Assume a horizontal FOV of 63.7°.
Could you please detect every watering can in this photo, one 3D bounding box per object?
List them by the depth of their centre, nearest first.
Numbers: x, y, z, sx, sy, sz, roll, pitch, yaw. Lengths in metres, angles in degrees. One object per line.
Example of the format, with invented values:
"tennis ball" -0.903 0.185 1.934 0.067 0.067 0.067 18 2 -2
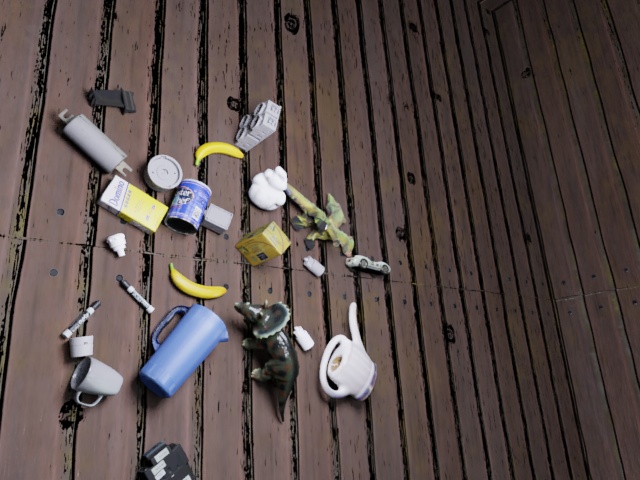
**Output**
"watering can" 0.117 0.409 1.812 0.222 0.103 0.355 45 51 -19

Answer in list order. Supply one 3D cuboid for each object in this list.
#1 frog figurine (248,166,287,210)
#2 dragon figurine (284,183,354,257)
"frog figurine" -0.167 -0.175 1.765 0.136 0.158 0.125 51 50 -14
"dragon figurine" 0.006 -0.098 1.944 0.408 0.121 0.247 58 31 -9
